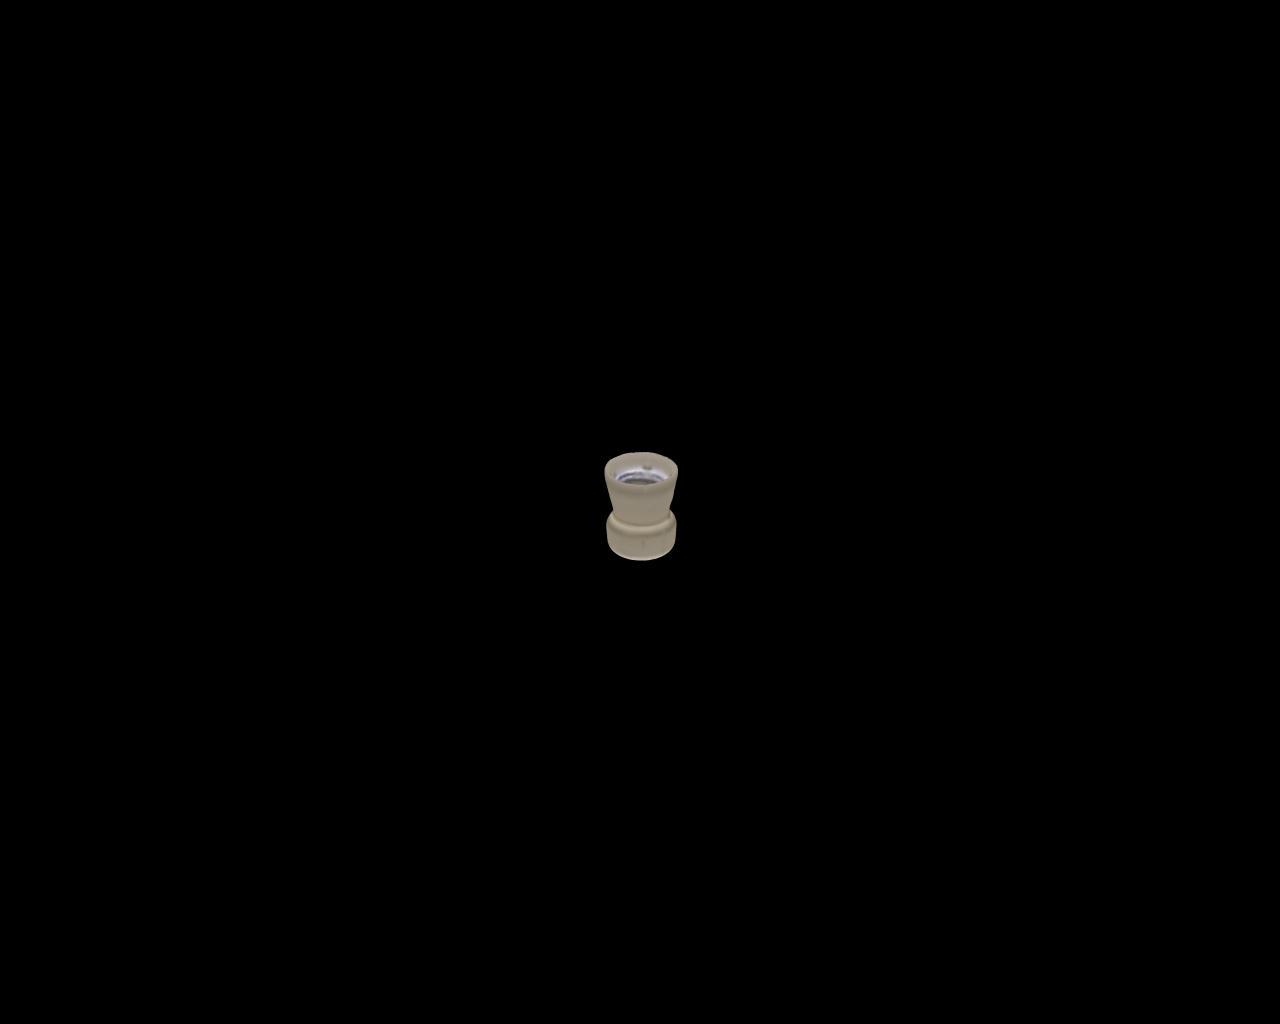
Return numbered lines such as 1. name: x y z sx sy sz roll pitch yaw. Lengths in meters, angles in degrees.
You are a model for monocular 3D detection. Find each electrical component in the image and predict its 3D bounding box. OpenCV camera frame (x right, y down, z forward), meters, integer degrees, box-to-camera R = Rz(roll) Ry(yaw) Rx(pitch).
1. electrical component: 0.001 -0.003 0.650 0.045 0.055 0.045 0 29 0
